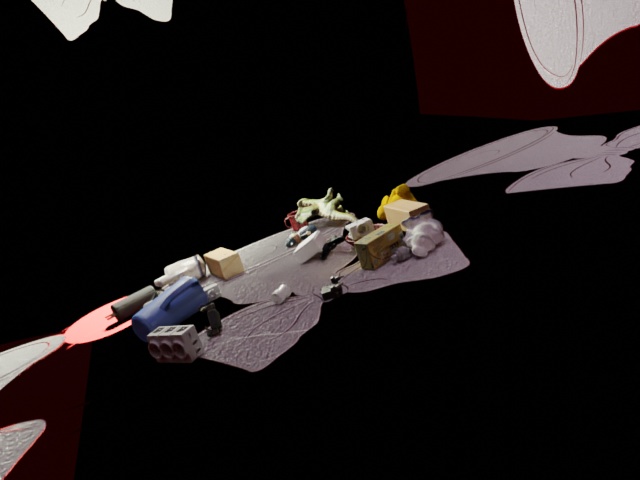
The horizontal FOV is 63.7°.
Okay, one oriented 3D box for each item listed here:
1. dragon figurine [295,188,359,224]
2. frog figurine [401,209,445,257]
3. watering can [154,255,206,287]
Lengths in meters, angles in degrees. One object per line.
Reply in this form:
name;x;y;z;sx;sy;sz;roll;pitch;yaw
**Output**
dragon figurine;0.007;-0.119;2.355;0.244;0.120;0.417;-22;29;-10
frog figurine;0.340;-0.003;1.685;0.137;0.120;0.163;-9;51;5
watering can;-0.579;0.143;2.144;0.226;0.104;0.347;-23;5;-16
